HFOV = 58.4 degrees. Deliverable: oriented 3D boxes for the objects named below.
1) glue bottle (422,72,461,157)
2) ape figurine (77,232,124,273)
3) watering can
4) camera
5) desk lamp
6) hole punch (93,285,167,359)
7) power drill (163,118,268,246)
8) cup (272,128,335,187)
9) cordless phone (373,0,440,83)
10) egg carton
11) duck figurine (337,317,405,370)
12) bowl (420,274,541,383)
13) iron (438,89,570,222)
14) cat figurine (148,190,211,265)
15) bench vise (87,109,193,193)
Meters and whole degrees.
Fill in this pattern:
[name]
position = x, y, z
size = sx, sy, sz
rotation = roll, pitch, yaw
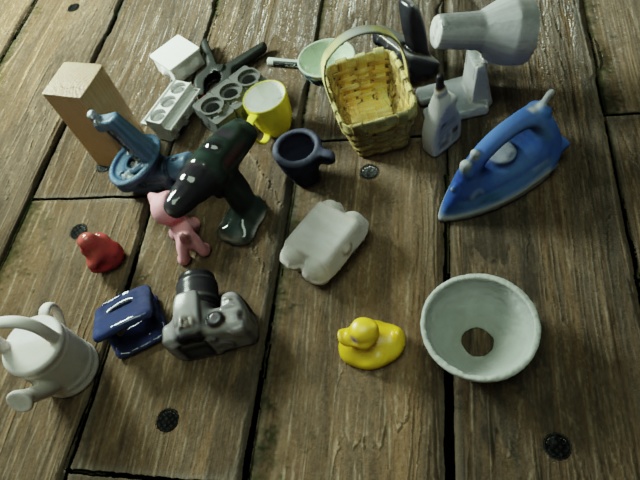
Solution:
[glue bottle]
position = 0.214, -0.228, 1.012
size = 0.078, 0.173, 0.037
rotation = -39, 58, -13
[ape figurine]
position = -0.407, 0.015, 1.043
size = 0.076, 0.092, 0.078
rotation = 5, 59, 16
[watering can]
position = -0.435, 0.175, 0.886
size = 0.101, 0.194, 0.172
rotation = -27, 56, -5
[camera]
position = -0.185, 0.109, 0.930
size = 0.143, 0.101, 0.136
rotation = -14, 56, 4
[desk lamp]
position = 0.279, -0.329, 1.038
size = 0.203, 0.214, 0.118
rotation = -14, 56, 4
[hole punch]
position = -0.323, 0.128, 0.954
size = 0.109, 0.091, 0.101
rotation = -27, 56, -5
[power drill]
position = -0.165, -0.084, 0.983
size = 0.075, 0.209, 0.230
rotation = 13, 62, 20
[cup]
position = -0.021, -0.142, 1.056
size = 0.117, 0.095, 0.092
rotation = 12, 61, 19
[cordless phone]
position = 0.164, -0.417, 1.136
size = 0.094, 0.185, 0.147
rotation = -37, 58, -11
[egg carton]
position = 0.009, 0.003, 0.973
size = 0.107, 0.069, 0.150
rotation = 28, 68, 26
[duck figurine]
position = 0.074, 0.146, 0.859
size = 0.104, 0.086, 0.077
rotation = -9, 57, 7
[bowl]
position = 0.231, 0.137, 0.836
size = 0.167, 0.075, 0.167
rotation = -6, 57, 9
[iron]
position = 0.298, -0.141, 0.958
size = 0.258, 0.142, 0.118
rotation = -36, 58, -11
[cat figurine]
position = -0.259, -0.035, 1.027
size = 0.067, 0.118, 0.127
rotation = -28, 57, -6
[bench vise]
position = -0.316, -0.169, 1.063
size = 0.207, 0.220, 0.121
rotation = -13, 56, 5
